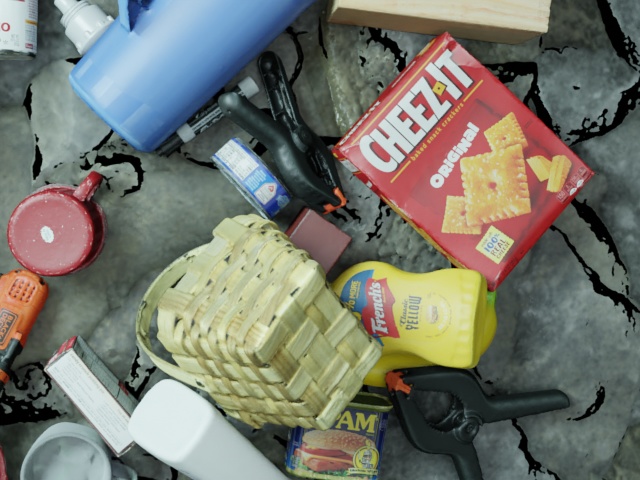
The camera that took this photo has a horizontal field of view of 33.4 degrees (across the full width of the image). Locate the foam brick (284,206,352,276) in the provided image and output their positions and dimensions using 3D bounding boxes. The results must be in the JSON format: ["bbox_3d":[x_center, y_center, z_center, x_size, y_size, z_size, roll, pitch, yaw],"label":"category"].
[{"bbox_3d":[-0.007,0.001,1.064,0.053,0.078,0.051,36,90,-8],"label":"foam brick"}]

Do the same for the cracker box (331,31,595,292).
[{"bbox_3d":[0.145,-0.078,1.081,0.213,0.072,0.164,42,87,-7],"label":"cracker box"}]

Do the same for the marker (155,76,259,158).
[{"bbox_3d":[-0.115,-0.122,1.072,0.121,0.020,0.020,-37,97,-3],"label":"marker"}]

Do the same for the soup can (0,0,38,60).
[{"bbox_3d":[-0.305,-0.226,1.018,0.068,0.068,0.102,1,94,-7],"label":"soup can"}]

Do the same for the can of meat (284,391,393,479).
[{"bbox_3d":[0.017,0.199,1.091,0.102,0.057,0.084,8,95,-7],"label":"can of meat"}]

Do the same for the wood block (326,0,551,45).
[{"bbox_3d":[0.117,-0.255,1.057,0.206,0.091,0.090,6,92,-7],"label":"wood block"}]

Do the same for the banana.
[{"bbox_3d":[0.106,0.116,1.109,0.197,0.037,0.070,-22,71,-7],"label":"banana"}]

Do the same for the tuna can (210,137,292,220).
[{"bbox_3d":[-0.067,-0.060,1.049,0.033,0.086,0.086,-43,98,-4],"label":"tuna can"}]

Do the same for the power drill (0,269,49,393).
[{"bbox_3d":[-0.375,0.083,1.009,0.187,0.057,0.184,27,63,-8],"label":"power drill"}]

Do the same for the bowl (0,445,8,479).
[{"bbox_3d":[-0.384,0.227,1.043,0.162,0.055,0.162,0,94,-7],"label":"bowl"}]

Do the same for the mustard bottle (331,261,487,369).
[{"bbox_3d":[0.066,0.070,1.064,0.192,0.058,0.096,5,86,20],"label":"mustard bottle"}]

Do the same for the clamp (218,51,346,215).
[{"bbox_3d":[-0.028,-0.106,1.060,0.039,0.120,0.171,-18,121,36],"label":"clamp"}]

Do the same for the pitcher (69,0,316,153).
[{"bbox_3d":[-0.125,-0.207,1.007,0.149,0.145,0.243,44,90,-10],"label":"pitcher"}]

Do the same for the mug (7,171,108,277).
[{"bbox_3d":[-0.248,-0.017,1.031,0.093,0.081,0.117,39,88,-8],"label":"mug"}]

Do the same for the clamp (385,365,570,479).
[{"bbox_3d":[0.146,0.198,1.096,0.209,0.036,0.164,26,92,-25],"label":"clamp"}]

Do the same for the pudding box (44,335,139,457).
[{"bbox_3d":[-0.218,0.150,1.041,0.039,0.090,0.113,-41,98,-4],"label":"pudding box"}]

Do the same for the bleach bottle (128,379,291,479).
[{"bbox_3d":[-0.071,0.233,1.040,0.068,0.103,0.250,-54,130,-14],"label":"bleach bottle"}]
